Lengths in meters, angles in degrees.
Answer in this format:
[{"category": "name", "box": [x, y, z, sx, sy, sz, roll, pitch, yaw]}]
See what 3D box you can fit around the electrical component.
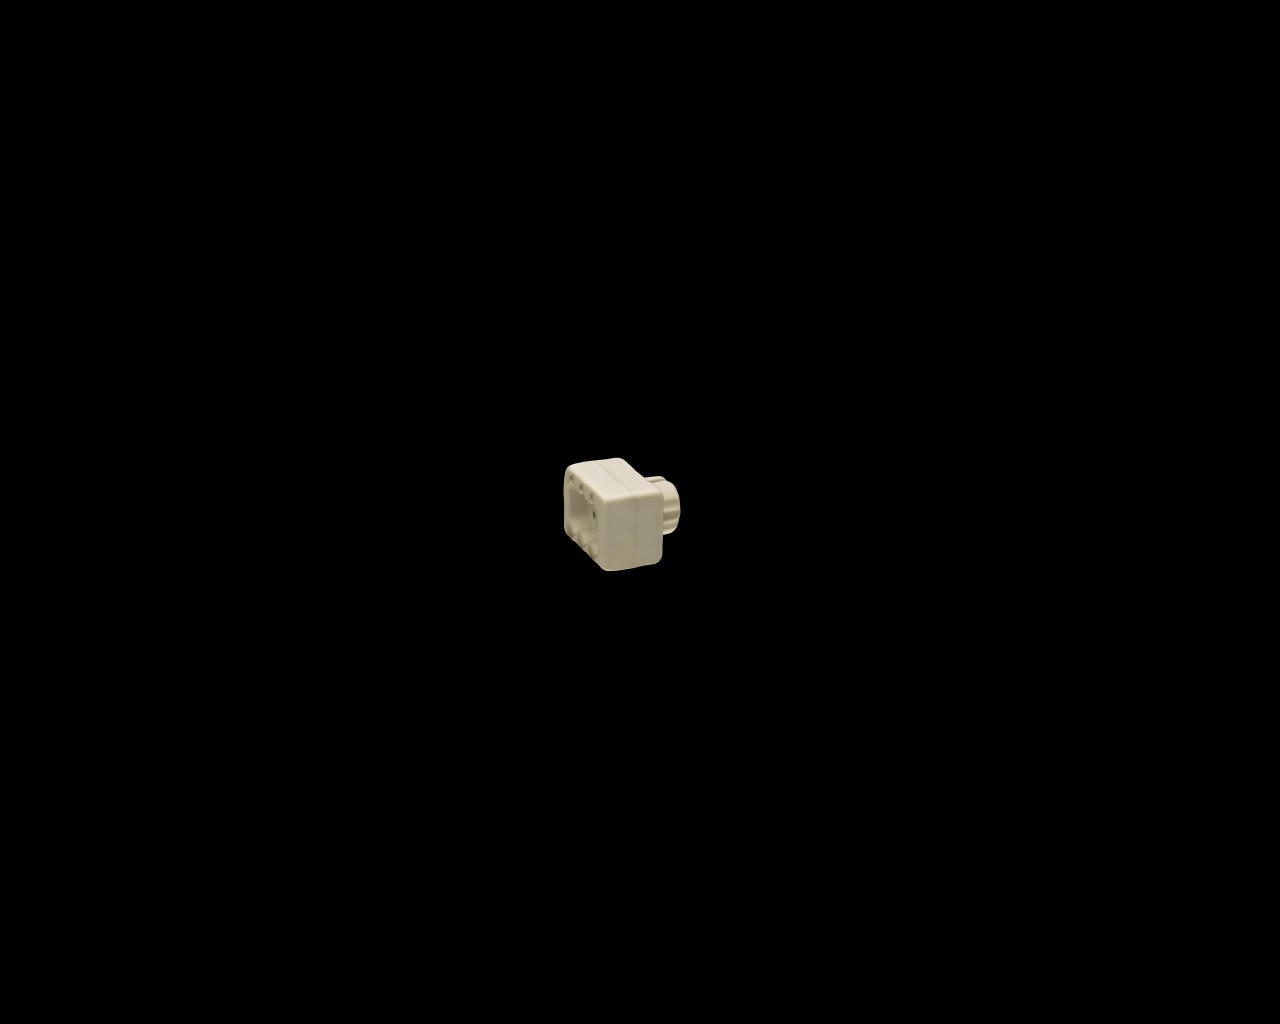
[{"category": "electrical component", "box": [0.001, -0.003, 0.650, 0.077, 0.047, 0.066, -10, 24, -22]}]
